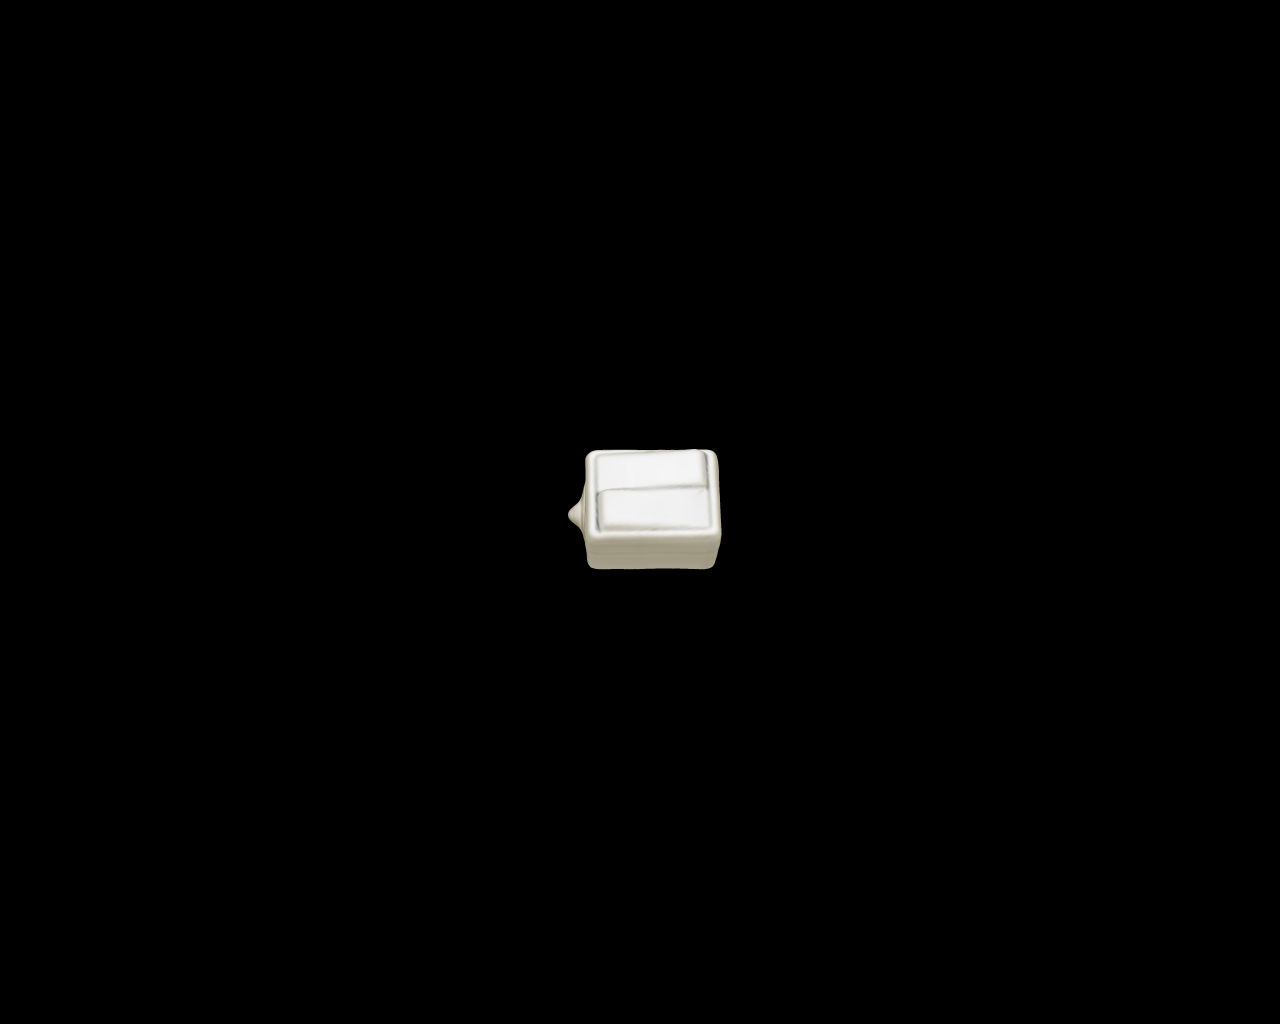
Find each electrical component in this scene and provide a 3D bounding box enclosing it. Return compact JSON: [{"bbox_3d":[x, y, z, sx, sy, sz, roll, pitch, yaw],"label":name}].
[{"bbox_3d":[0.001,-0.003,0.650,0.096,0.062,0.061,0,-25,0],"label":"electrical component"}]
